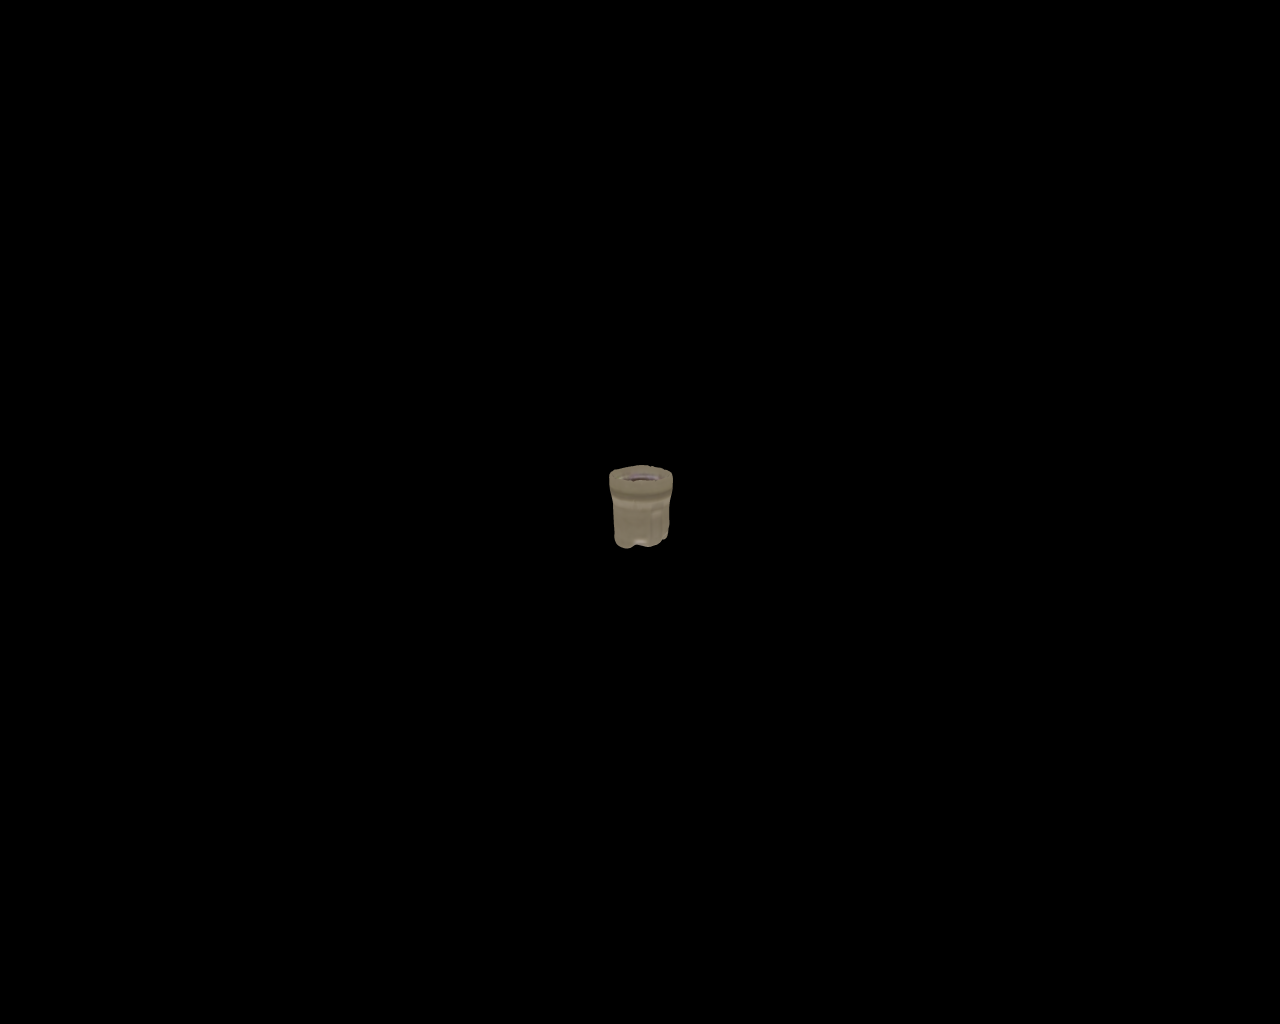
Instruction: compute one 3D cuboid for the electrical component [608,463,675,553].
[{"bbox_3d":[0.001,-0.003,0.650,0.040,0.046,0.040,0,18,0],"label":"electrical component"}]
